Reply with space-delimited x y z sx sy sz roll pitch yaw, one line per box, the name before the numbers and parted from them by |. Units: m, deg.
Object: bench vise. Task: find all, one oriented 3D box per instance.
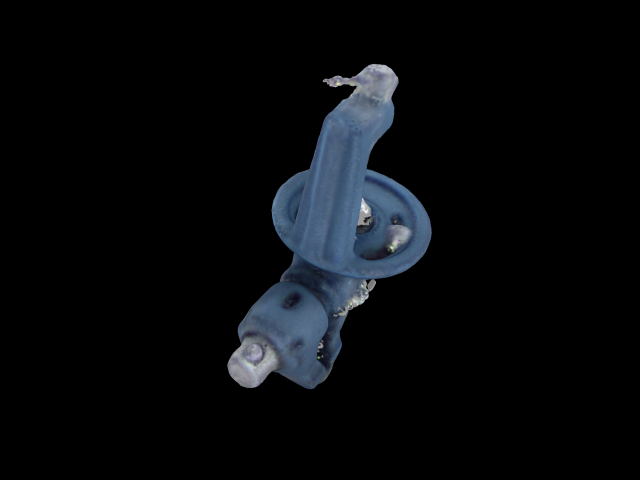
bench vise | 0.015 0.004 0.398 0.121 0.220 0.207 12 59 8
